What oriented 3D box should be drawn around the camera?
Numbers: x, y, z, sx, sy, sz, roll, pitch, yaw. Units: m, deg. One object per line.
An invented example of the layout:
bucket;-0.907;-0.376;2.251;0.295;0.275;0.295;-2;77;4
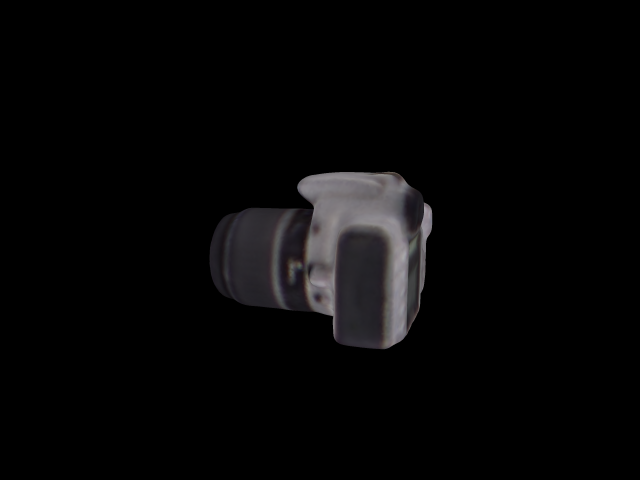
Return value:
camera;0.004;0.001;0.400;0.136;0.101;0.143;3;11;16
